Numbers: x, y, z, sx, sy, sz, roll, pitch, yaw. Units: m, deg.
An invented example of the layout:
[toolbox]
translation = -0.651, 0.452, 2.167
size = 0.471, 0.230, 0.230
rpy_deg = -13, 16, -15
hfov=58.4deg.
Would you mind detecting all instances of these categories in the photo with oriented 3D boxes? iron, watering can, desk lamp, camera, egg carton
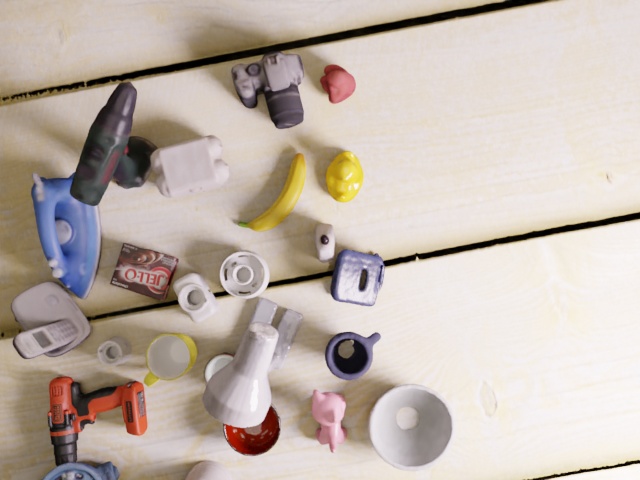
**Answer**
[iron]
translation = -0.504, -0.008, 1.113
size = 0.118, 0.141, 0.258
rpy_deg = -10, 88, 1
[watering can]
translation = -0.232, 0.497, 1.065
size = 0.173, 0.194, 0.101
rpy_deg = -24, 88, 0
[desk lamp]
translation = -0.122, 0.221, 1.064
size = 0.118, 0.213, 0.203
rpy_deg = 22, 88, 2
[camera]
translation = -0.093, -0.293, 1.138
size = 0.143, 0.101, 0.137
rpy_deg = -15, 88, 0
[egg carton]
translation = -0.260, -0.146, 1.151
size = 0.150, 0.069, 0.107
rpy_deg = -16, 88, 0

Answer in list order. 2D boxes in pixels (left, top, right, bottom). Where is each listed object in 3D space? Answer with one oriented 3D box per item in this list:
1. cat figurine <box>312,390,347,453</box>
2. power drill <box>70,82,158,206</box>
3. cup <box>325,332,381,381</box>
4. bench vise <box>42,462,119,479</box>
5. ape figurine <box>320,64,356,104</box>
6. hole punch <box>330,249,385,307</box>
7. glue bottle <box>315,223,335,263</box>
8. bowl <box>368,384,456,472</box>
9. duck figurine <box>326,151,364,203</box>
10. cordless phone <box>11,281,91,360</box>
[cat figurine]
translation = 0.019, 0.345, 1.106
size = 0.067, 0.117, 0.128
rpy_deg = -6, 88, 1
[power drill]
translation = -0.381, -0.170, 1.083
size = 0.075, 0.208, 0.230
rpy_deg = 26, 88, 2
[cup]
translation = 0.066, 0.213, 1.121
size = 0.118, 0.095, 0.092
rpy_deg = -35, 88, -1
[bench vise]
translation = -0.497, 0.502, 1.055
size = 0.207, 0.219, 0.121
rpy_deg = -37, 88, -1
[ape figurine]
translation = 0.034, -0.315, 1.142
size = 0.076, 0.092, 0.078
rpy_deg = 10, 88, 1
[hole punch]
translation = 0.075, 0.073, 1.128
size = 0.101, 0.091, 0.109
rpy_deg = 10, 88, 1
[glue bottle]
translation = 0.010, 0.004, 1.090
size = 0.037, 0.173, 0.078
rpy_deg = -4, 88, 1
[bowl]
translation = 0.176, 0.360, 1.125
size = 0.167, 0.074, 0.167
rpy_deg = 0, 88, 1
[duck figurine]
translation = 0.050, -0.128, 1.138
size = 0.077, 0.086, 0.105
rpy_deg = 9, 88, 1
[cordless phone]
translation = -0.533, 0.156, 1.085
size = 0.094, 0.185, 0.147
rpy_deg = -41, 88, -1
